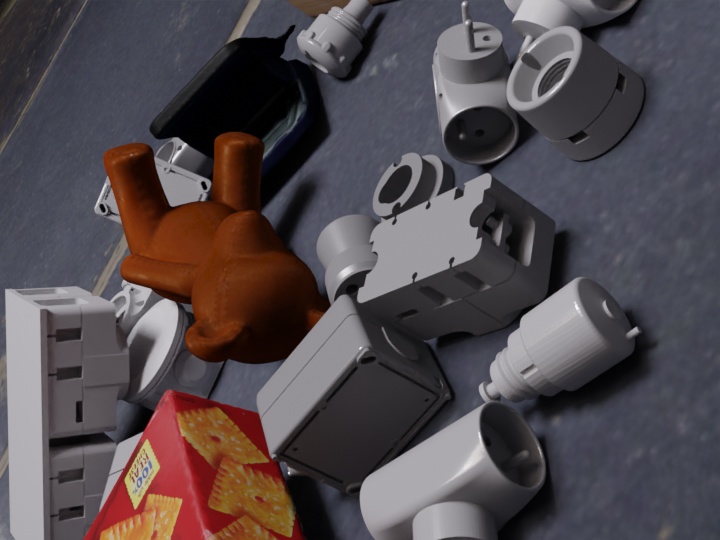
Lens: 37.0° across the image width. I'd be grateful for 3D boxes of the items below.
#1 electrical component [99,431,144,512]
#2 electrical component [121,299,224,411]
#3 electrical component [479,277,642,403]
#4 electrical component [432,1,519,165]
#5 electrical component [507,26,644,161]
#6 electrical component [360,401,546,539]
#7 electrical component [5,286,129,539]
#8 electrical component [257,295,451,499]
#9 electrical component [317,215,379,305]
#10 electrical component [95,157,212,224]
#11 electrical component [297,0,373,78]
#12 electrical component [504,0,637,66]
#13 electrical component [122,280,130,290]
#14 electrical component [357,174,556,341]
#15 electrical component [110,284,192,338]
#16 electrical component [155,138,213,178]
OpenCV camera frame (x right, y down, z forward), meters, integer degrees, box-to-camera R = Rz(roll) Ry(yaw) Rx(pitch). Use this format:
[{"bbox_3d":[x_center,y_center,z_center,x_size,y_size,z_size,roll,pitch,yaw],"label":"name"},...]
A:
[{"bbox_3d":[-0.121,0.138,0.687,0.095,0.054,0.059,-28,42,43],"label":"electrical component"},{"bbox_3d":[-0.139,0.066,0.784,0.080,0.051,0.080,-37,36,33],"label":"electrical component"},{"bbox_3d":[0.085,0.036,0.478,0.078,0.040,0.040,-40,34,31],"label":"electrical component"},{"bbox_3d":[0.064,-0.115,0.618,0.044,0.079,0.077,-7,46,5],"label":"electrical component"},{"bbox_3d":[0.109,-0.092,0.553,0.055,0.047,0.055,-37,36,33],"label":"electrical component"},{"bbox_3d":[0.042,0.109,0.474,0.077,0.044,0.079,-38,35,33],"label":"electrical component"},{"bbox_3d":[-0.211,0.111,0.774,0.105,0.060,0.186,12,103,59],"label":"electrical component"},{"bbox_3d":[-0.010,0.070,0.572,0.096,0.062,0.061,-50,30,16],"label":"electrical component"},{"bbox_3d":[0.000,0.000,0.638,0.045,0.045,0.055,-47,32,21],"label":"electrical component"},{"bbox_3d":[-0.166,-0.058,0.907,0.061,0.096,0.061,-167,100,-82],"label":"electrical component"},{"bbox_3d":[-0.015,-0.184,0.833,0.062,0.048,0.048,-53,29,-2],"label":"electrical component"},{"bbox_3d":[0.110,-0.149,0.606,0.079,0.044,0.077,-63,29,-4],"label":"electrical component"},{"bbox_3d":[-0.181,0.019,0.902,0.040,0.040,0.078,-14,52,51],"label":"electrical component"},{"bbox_3d":[0.052,-0.002,0.550,0.089,0.056,0.050,-24,45,46],"label":"electrical component"},{"bbox_3d":[-0.172,0.052,0.841,0.050,0.056,0.089,13,74,60],"label":"electrical component"},{"bbox_3d":[-0.166,-0.094,0.979,0.077,0.044,0.079,-55,29,7],"label":"electrical component"}]
